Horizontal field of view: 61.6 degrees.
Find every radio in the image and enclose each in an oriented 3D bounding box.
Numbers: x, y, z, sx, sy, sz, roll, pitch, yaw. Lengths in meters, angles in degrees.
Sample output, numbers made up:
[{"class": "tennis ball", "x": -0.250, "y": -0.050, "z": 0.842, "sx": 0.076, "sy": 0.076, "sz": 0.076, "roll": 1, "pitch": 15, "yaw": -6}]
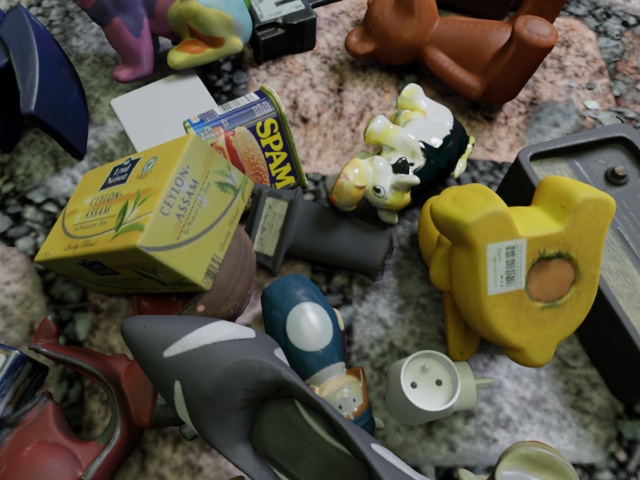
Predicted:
[{"class": "radio", "x": 0.272, "y": 0.011, "z": 0.478, "sx": 0.131, "sy": 0.073, "sz": 0.230, "roll": -18, "pitch": 67, "yaw": -10}]

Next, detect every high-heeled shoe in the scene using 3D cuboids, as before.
[{"class": "high-heeled shoe", "x": -0.021, "y": 0.128, "z": 0.319, "sx": 0.249, "sy": 0.145, "sz": 0.086, "roll": 29, "pitch": 93, "yaw": -9}]

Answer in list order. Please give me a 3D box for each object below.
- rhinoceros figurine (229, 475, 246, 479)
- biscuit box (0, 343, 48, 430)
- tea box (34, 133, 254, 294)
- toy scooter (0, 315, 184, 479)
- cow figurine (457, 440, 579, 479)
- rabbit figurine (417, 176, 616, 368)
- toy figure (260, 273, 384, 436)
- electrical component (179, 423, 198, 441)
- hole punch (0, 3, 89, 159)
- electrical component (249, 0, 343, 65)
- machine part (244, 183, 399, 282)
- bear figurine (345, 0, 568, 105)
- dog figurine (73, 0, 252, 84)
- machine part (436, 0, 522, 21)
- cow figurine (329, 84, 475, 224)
[{"class": "rhinoceros figurine", "x": -0.037, "y": 0.216, "z": 0.342, "sx": 0.190, "sy": 0.073, "sz": 0.112, "roll": -11, "pitch": 32, "yaw": -37}, {"class": "biscuit box", "x": -0.328, "y": 0.087, "z": 0.423, "sx": 0.203, "sy": 0.059, "sz": 0.063, "roll": 18, "pitch": 64, "yaw": 7}, {"class": "tea box", "x": -0.143, "y": -0.013, "z": 0.426, "sx": 0.170, "sy": 0.068, "sz": 0.098, "roll": -9, "pitch": 54, "yaw": 42}, {"class": "toy scooter", "x": -0.183, "y": 0.133, "z": 0.391, "sx": 0.135, "sy": 0.075, "sz": 0.184, "roll": 36, "pitch": 72, "yaw": 6}, {"class": "cow figurine", "x": 0.121, "y": 0.229, "z": 0.353, "sx": 0.086, "sy": 0.127, "sz": 0.195, "roll": 22, "pitch": 79, "yaw": 8}, {"class": "rabbit figurine", "x": 0.139, "y": 0.016, "z": 0.439, "sx": 0.122, "sy": 0.173, "sz": 0.162, "roll": -19, "pitch": 111, "yaw": -10}, {"class": "toy figure", "x": 0.000, "y": 0.103, "z": 0.433, "sx": 0.064, "sy": 0.057, "sz": 0.154, "roll": -32, "pitch": 69, "yaw": 9}, {"class": "electrical component", "x": -0.081, "y": 0.118, "z": 0.440, "sx": 0.094, "sy": 0.021, "sz": 0.063, "roll": -35, "pitch": 70, "yaw": -16}, {"class": "hole punch", "x": -0.268, "y": -0.144, "z": 0.504, "sx": 0.092, "sy": 0.142, "sz": 0.115, "roll": 13, "pitch": 78, "yaw": 6}, {"class": "electrical component", "x": -0.033, "y": -0.255, "z": 0.609, "sx": 0.119, "sy": 0.047, "sz": 0.075, "roll": -25, "pitch": 68, "yaw": -14}, {"class": "machine part", "x": -0.001, "y": -0.001, "z": 0.482, "sx": 0.139, "sy": 0.039, "sz": 0.084, "roll": 12, "pitch": 94, "yaw": -2}, {"class": "bear figurine", "x": 0.135, "y": -0.226, "z": 0.561, "sx": 0.196, "sy": 0.132, "sz": 0.120, "roll": 28, "pitch": 60, "yaw": 4}, {"class": "dog figurine", "x": -0.178, "y": -0.268, "z": 0.498, "sx": 0.192, "sy": 0.218, "sz": 0.108, "roll": -14, "pitch": 39, "yaw": 4}, {"class": "machine part", "x": 0.197, "y": -0.376, "z": 0.658, "sx": 0.202, "sy": 0.087, "sz": 0.201, "roll": 21, "pitch": 65, "yaw": 9}, {"class": "cow figurine", "x": 0.079, "y": -0.069, "z": 0.502, "sx": 0.098, "sy": 0.068, "sz": 0.167, "roll": 35, "pitch": 54, "yaw": 6}]
